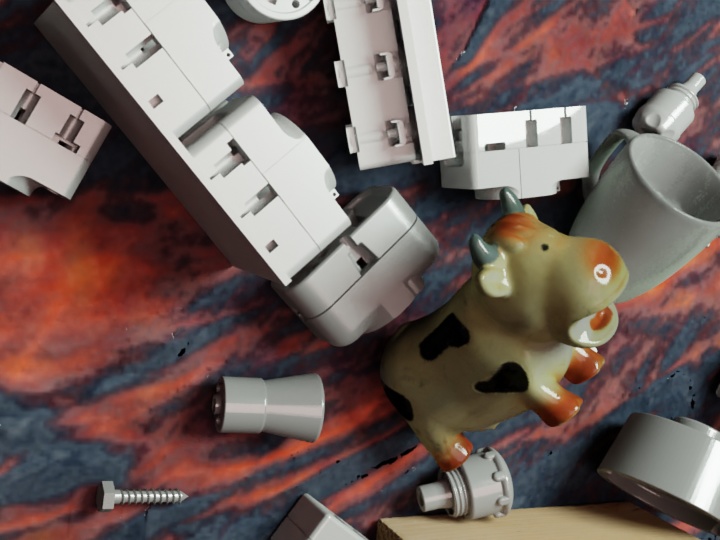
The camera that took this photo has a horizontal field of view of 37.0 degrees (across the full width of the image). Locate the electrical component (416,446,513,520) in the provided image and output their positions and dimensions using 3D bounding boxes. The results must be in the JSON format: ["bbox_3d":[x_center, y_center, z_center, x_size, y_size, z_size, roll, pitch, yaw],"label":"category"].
[{"bbox_3d":[0.070,0.149,0.732,0.062,0.048,0.048,-10,100,-14],"label":"electrical component"}]

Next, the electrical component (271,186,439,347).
[{"bbox_3d":[0.000,0.000,0.680,0.095,0.054,0.059,-44,110,-12],"label":"electrical component"}]

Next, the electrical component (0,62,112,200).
[{"bbox_3d":[-0.193,-0.078,0.594,0.089,0.050,0.055,30,84,-22],"label":"electrical component"}]

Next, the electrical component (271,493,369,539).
[{"bbox_3d":[-0.028,0.198,0.694,0.066,0.047,0.076,41,80,-21],"label":"electrical component"}]

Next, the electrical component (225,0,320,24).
[{"bbox_3d":[-0.054,-0.174,0.642,0.055,0.047,0.055,-3,97,-22],"label":"electrical component"}]

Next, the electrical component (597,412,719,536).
[{"bbox_3d":[0.231,0.140,0.764,0.108,0.108,0.060,33,78,-22],"label":"electrical component"}]

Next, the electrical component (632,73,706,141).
[{"bbox_3d":[0.225,-0.117,0.770,0.061,0.035,0.035,-47,110,-14],"label":"electrical component"}]

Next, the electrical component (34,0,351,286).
[{"bbox_3d":[-0.092,-0.086,0.604,0.060,0.105,0.186,-42,109,-13],"label":"electrical component"}]

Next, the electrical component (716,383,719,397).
[{"bbox_3d":[0.319,0.085,0.816,0.096,0.061,0.061,29,85,-22],"label":"electrical component"}]

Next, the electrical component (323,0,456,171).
[{"bbox_3d":[0.016,-0.126,0.663,0.063,0.078,0.121,-10,100,1],"label":"electrical component"}]

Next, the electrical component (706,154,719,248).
[{"bbox_3d":[0.270,-0.052,0.792,0.040,0.040,0.078,34,83,-22],"label":"electrical component"}]

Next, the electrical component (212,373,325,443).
[{"bbox_3d":[-0.059,0.085,0.673,0.065,0.044,0.044,4,94,-18],"label":"electrical component"}]

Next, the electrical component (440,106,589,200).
[{"bbox_3d":[0.102,-0.077,0.715,0.089,0.050,0.055,-8,99,-21],"label":"electrical component"}]

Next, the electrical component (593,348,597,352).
[{"bbox_3d":[0.133,0.030,0.731,0.047,0.066,0.076,-47,110,-11],"label":"electrical component"}]
